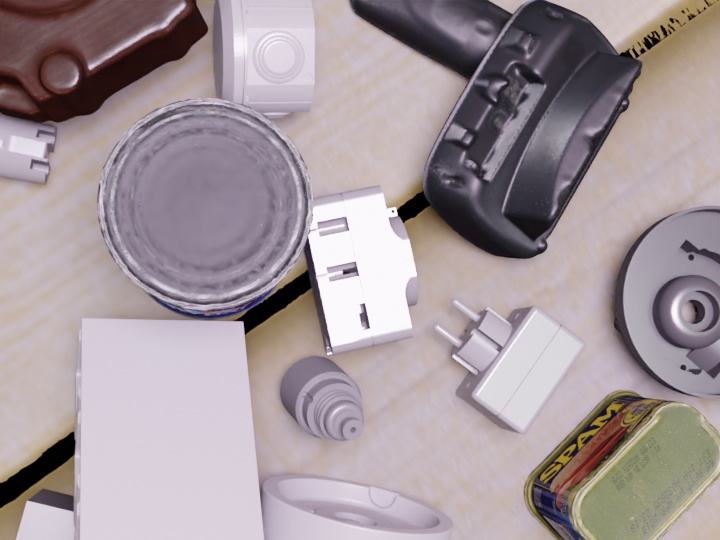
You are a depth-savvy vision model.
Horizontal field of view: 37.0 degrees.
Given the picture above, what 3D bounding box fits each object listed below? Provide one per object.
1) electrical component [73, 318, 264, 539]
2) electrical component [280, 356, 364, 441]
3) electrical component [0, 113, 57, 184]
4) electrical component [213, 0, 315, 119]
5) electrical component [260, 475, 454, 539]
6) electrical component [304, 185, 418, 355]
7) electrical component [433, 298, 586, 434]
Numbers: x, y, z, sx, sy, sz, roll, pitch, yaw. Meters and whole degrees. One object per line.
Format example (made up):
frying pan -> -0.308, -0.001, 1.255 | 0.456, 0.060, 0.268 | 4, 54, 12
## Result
electrical component -> -0.104, 0.105, 0.568 | 0.089, 0.061, 0.150 | 2, 53, -16
electrical component -> -0.018, 0.077, 0.612 | 0.040, 0.078, 0.040 | -5, 105, -20
electrical component -> -0.201, -0.070, 0.617 | 0.046, 0.040, 0.040 | 11, 84, -13
electrical component -> -0.056, -0.126, 0.619 | 0.051, 0.080, 0.080 | -3, 86, -12
electrical component -> -0.007, 0.157, 0.593 | 0.108, 0.108, 0.060 | 12, 90, -6
electrical component -> 0.000, 0.000, 0.631 | 0.056, 0.050, 0.089 | -12, 87, -8
electrical component -> 0.080, 0.048, 0.639 | 0.077, 0.047, 0.065 | 37, 82, -3
